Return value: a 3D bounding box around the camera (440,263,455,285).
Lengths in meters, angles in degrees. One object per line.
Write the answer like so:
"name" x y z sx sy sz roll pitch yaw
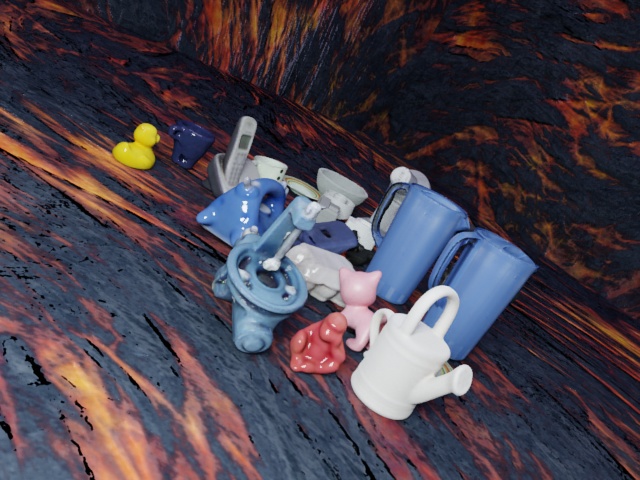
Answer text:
"camera" 0.359 0.127 1.387 0.137 0.101 0.143 29 17 -1

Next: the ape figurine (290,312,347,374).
"ape figurine" 0.005 0.140 0.796 0.077 0.092 0.076 32 17 8

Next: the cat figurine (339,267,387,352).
"cat figurine" 0.071 0.106 0.953 0.067 0.117 0.127 13 24 -43

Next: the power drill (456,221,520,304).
"power drill" 0.320 0.090 1.245 0.076 0.208 0.229 17 21 -35

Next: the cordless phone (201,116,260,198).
"cordless phone" -0.164 -0.176 1.255 0.094 0.185 0.148 36 18 20

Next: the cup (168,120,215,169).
"cup" -0.302 -0.210 1.281 0.091 0.095 0.118 39 19 27

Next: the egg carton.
"egg carton" 0.006 0.065 1.047 0.151 0.069 0.107 19 20 -32

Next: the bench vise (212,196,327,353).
"bench vise" -0.080 0.016 0.790 0.122 0.219 0.206 13 23 -42

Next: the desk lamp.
"desk lamp" 0.209 -0.106 1.610 0.117 0.213 0.204 36 18 21

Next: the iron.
"iron" -0.115 -0.061 1.085 0.118 0.141 0.259 34 18 13

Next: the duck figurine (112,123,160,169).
"duck figurine" -0.363 -0.195 1.155 0.077 0.086 0.105 33 17 12

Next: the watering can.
"watering can" 0.138 0.152 0.802 0.172 0.194 0.101 37 18 22

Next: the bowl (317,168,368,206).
"bowl" 0.054 -0.141 1.695 0.167 0.074 0.167 27 17 -9

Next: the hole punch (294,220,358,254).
"hole punch" 0.011 0.004 1.188 0.101 0.091 0.108 18 21 -33
